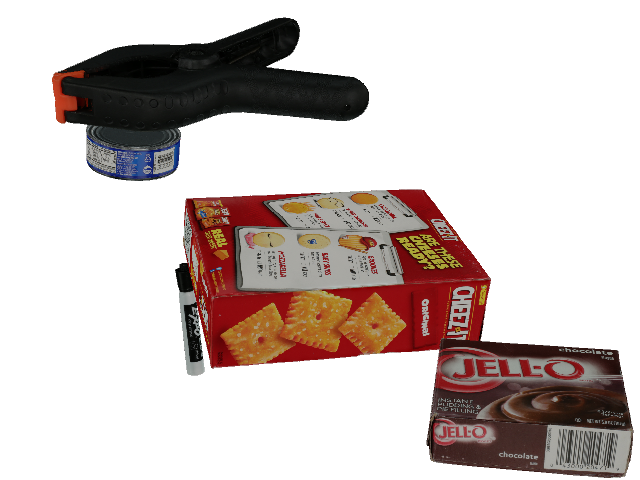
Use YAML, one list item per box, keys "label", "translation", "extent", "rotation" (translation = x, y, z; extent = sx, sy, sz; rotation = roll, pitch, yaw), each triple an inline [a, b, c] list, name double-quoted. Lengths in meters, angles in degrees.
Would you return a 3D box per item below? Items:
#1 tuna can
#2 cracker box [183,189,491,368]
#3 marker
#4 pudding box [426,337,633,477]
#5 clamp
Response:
- label: "tuna can"
  translation: [-0.172, -0.085, 0.979]
  extent: [0.086, 0.034, 0.086]
  rotation: [6, 25, -3]
- label: "cracker box"
  translation: [0.005, 0.026, 0.858]
  extent: [0.213, 0.072, 0.164]
  rotation: [-3, 29, -14]
- label: "marker"
  translation: [-0.136, 0.082, 1.112]
  extent: [0.020, 0.121, 0.020]
  rotation: [-4, 17, 1]
- label: "pudding box"
  translation: [0.123, 0.097, 0.635]
  extent: [0.113, 0.039, 0.090]
  rotation: [5, 25, 8]
- label: "clamp"
  translation: [-0.068, -0.097, 0.618]
  extent: [0.171, 0.039, 0.120]
  rotation: [-3, 26, -14]
